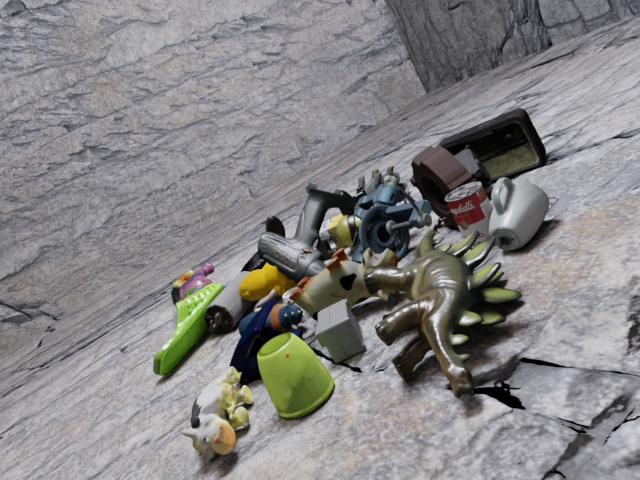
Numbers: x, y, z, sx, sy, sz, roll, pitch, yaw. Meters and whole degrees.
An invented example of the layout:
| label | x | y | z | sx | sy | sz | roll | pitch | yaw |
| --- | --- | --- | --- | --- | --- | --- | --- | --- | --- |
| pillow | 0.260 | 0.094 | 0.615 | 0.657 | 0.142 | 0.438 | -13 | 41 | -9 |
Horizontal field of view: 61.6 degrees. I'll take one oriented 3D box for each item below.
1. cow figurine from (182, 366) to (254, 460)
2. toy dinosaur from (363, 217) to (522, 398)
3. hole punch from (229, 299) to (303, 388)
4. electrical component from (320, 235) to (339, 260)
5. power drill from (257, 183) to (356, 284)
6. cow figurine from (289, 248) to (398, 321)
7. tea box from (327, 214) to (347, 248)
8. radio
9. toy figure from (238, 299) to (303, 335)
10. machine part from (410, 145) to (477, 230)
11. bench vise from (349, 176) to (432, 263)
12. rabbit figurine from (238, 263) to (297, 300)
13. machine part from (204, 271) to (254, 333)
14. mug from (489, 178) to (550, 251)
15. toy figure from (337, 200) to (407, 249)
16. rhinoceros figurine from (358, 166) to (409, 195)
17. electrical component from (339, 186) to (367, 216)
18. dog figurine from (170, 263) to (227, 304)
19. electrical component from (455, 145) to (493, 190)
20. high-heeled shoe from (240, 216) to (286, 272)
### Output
| label | x | y | z | sx | sy | sz | roll | pitch | yaw |
| --- | --- | --- | --- | --- | --- | --- | --- | --- | --- |
| cow figurine | -0.158 | 0.262 | 0.785 | 0.098 | 0.068 | 0.167 | -33 | 10 | 7 |
| toy dinosaur | 0.172 | 0.067 | 0.786 | 0.199 | 0.105 | 0.472 | -22 | 21 | 9 |
| hole punch | -0.107 | 0.179 | 0.943 | 0.116 | 0.092 | 0.142 | -30 | 17 | 21 |
| electrical component | 0.004 | 0.019 | 1.336 | 0.094 | 0.063 | 0.021 | -16 | 19 | 45 |
| power drill | -0.002 | -0.003 | 1.088 | 0.232 | 0.086 | 0.207 | 19 | 82 | 30 |
| cow figurine | 0.056 | 0.082 | 0.948 | 0.195 | 0.127 | 0.085 | -38 | 9 | 23 |
| tea box | 0.111 | -0.048 | 1.360 | 0.170 | 0.068 | 0.098 | -26 | 15 | 16 |
| radio | 0.386 | -0.202 | 1.241 | 0.230 | 0.131 | 0.073 | -19 | 15 | 33 |
| toy figure | -0.090 | 0.155 | 1.038 | 0.154 | 0.064 | 0.058 | -20 | 11 | 31 |
| machine part | 0.248 | -0.100 | 1.063 | 0.056 | 0.179 | 0.179 | -34 | 15 | -7 |
| bench vise | 0.151 | -0.043 | 1.087 | 0.223 | 0.128 | 0.241 | -57 | 18 | -22 |
| rabbit figurine | -0.106 | 0.078 | 1.228 | 0.173 | 0.121 | 0.162 | -27 | 9 | 12 |
| machine part | -0.202 | 0.144 | 1.268 | 0.079 | 0.079 | 0.243 | -22 | 16 | 25 |
| mug | 0.318 | -0.043 | 0.884 | 0.081 | 0.109 | 0.107 | -9 | 37 | 46 |
| toy figure | 0.126 | -0.042 | 1.263 | 0.180 | 0.089 | 0.082 | -26 | 10 | 19 |
| rhinoceros figurine | 0.179 | -0.141 | 1.459 | 0.073 | 0.112 | 0.190 | -12 | 5 | 38 |
| electrical component | 0.084 | -0.087 | 1.309 | 0.075 | 0.047 | 0.119 | -27 | 16 | 8 |
| dog figurine | -0.337 | 0.159 | 1.420 | 0.192 | 0.108 | 0.219 | -24 | 17 | 15 |
| electrical component | 0.312 | -0.129 | 1.182 | 0.115 | 0.058 | 0.134 | -41 | 31 | 27 |
| high-heeled shoe | -0.156 | 0.025 | 1.352 | 0.145 | 0.248 | 0.086 | -6 | 49 | 4 |
